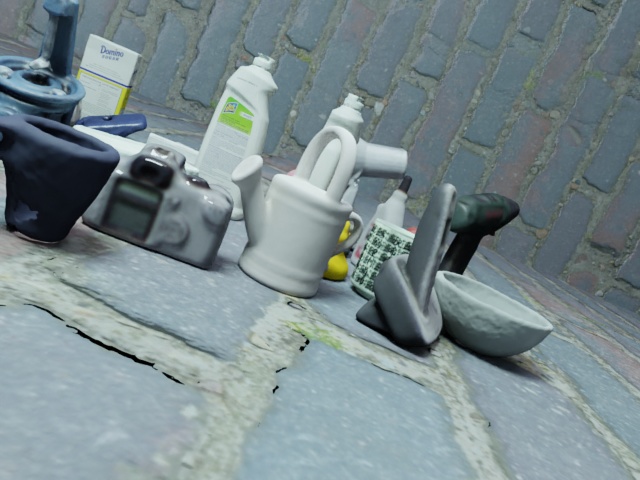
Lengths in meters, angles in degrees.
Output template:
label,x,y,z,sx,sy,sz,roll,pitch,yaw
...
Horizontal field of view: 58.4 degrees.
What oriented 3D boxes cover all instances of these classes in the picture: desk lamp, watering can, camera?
label,x,y,z,sx,sy,sz,roll,pitch,yaw
desk lamp,0.066,-0.098,1.103,0.203,0.213,0.118,23,10,-7
watering can,-0.019,-0.042,0.661,0.100,0.194,0.173,31,12,35
camera,-0.166,-0.051,0.636,0.143,0.101,0.136,22,10,-11

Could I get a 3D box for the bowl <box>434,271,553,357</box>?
label,x,y,z,sx,sy,sz,roll,pitch,yaw
bowl,0.219,0.109,0.771,0.167,0.075,0.167,23,10,-4

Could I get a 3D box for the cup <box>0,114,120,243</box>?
label,x,y,z,sx,sy,sz,roll,pitch,yaw
cup,-0.239,-0.050,0.480,0.118,0.095,0.091,13,15,-48

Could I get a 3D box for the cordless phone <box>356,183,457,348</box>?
label,x,y,z,sx,sy,sz,roll,pitch,yaw
cordless phone,0.129,0.026,0.677,0.094,0.185,0.148,26,10,15

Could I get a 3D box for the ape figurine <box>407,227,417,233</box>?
label,x,y,z,sx,sy,sz,roll,pitch,yaw
ape figurine,0.155,0.018,1.050,0.077,0.092,0.076,29,11,27

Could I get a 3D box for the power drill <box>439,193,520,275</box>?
label,x,y,z,sx,sy,sz,roll,pitch,yaw
power drill,0.264,0.009,1.011,0.075,0.208,0.230,30,12,34

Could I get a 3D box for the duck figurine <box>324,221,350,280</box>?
label,x,y,z,sx,sy,sz,roll,pitch,yaw
duck figurine,0.007,0.003,0.804,0.105,0.086,0.077,17,12,-36

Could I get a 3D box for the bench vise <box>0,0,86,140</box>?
label,x,y,z,sx,sy,sz,roll,pitch,yaw
bench vise,-0.381,-0.241,0.788,0.122,0.220,0.206,19,11,-27

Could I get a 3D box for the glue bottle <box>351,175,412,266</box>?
label,x,y,z,sx,sy,sz,roll,pitch,yaw
glue bottle,0.109,-0.026,0.937,0.037,0.173,0.078,17,12,-34

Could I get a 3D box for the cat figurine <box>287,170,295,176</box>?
label,x,y,z,sx,sy,sz,roll,pitch,yaw
cat figurine,-0.048,-0.092,1.082,0.067,0.118,0.128,25,10,7

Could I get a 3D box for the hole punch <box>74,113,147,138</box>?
label,x,y,z,sx,sy,sz,roll,pitch,yaw
hole punch,-0.333,-0.170,0.905,0.101,0.091,0.108,19,11,-28

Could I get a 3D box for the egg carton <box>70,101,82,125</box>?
label,x,y,z,sx,sy,sz,roll,pitch,yaw
egg carton,-0.462,-0.228,0.971,0.107,0.069,0.150,20,11,-24
